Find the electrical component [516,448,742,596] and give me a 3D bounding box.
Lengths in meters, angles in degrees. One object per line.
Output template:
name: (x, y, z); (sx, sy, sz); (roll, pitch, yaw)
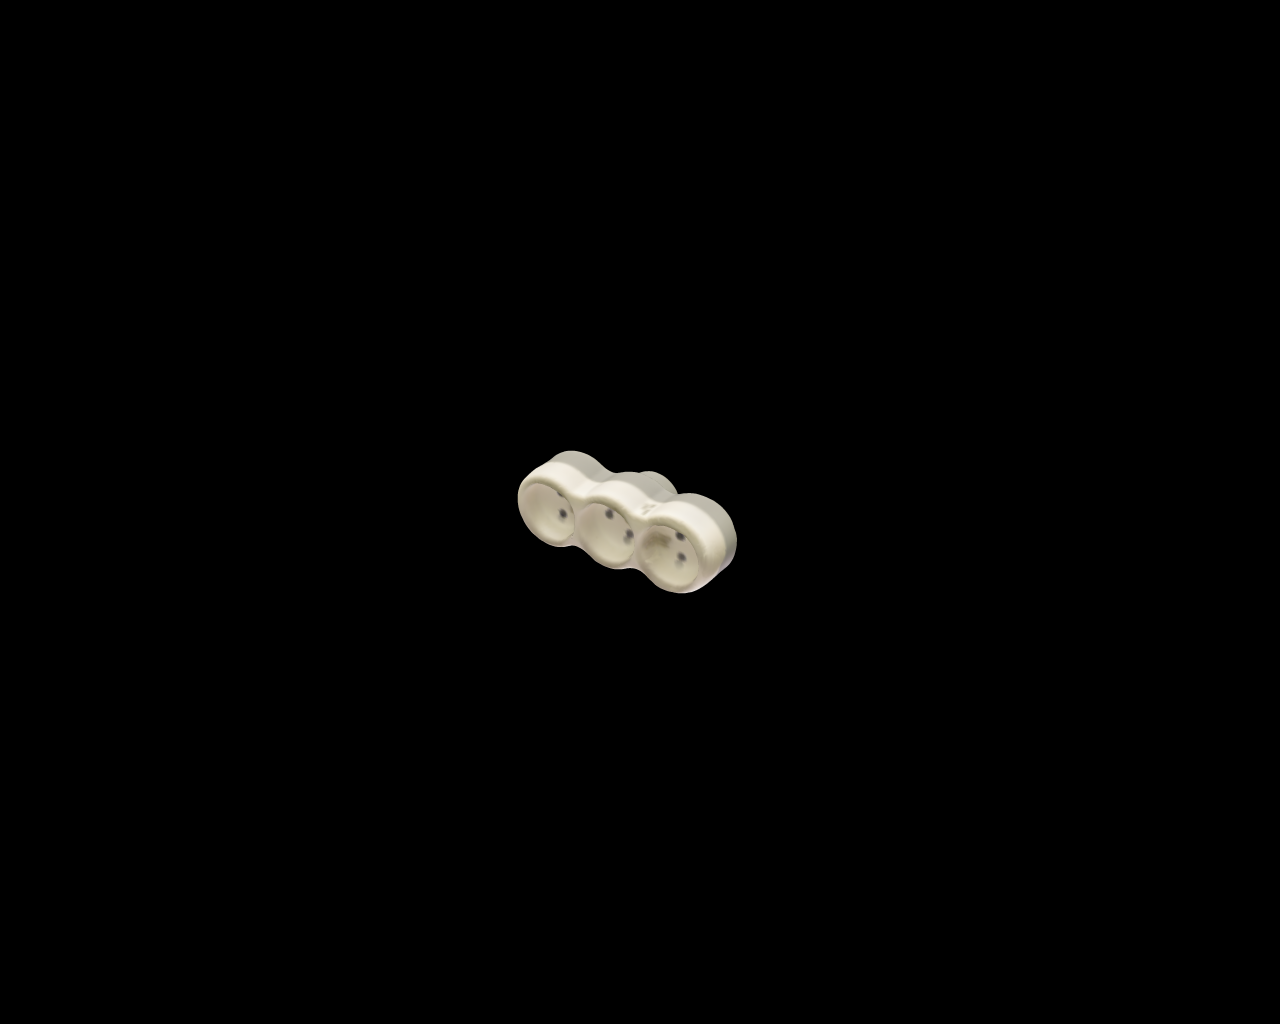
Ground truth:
electrical component: (0.001, -0.003, 0.650); (0.138, 0.052, 0.074); (20, 36, 29)
